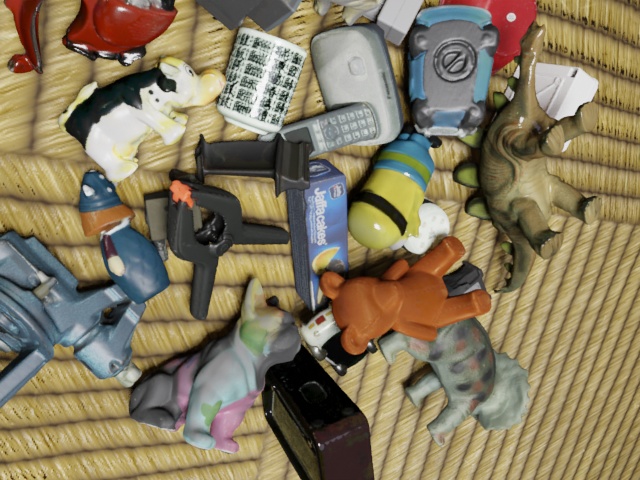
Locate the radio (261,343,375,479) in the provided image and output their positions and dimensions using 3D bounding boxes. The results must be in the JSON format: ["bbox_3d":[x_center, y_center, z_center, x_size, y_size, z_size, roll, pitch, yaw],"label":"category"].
[{"bbox_3d":[-0.013,0.241,0.723,0.073,0.230,0.131,-15,113,-23],"label":"radio"}]

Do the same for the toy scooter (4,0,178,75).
[{"bbox_3d":[-0.235,-0.212,0.516,0.184,0.075,0.135,0,133,-40],"label":"toy scooter"}]

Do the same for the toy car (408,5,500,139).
[{"bbox_3d":[0.168,-0.211,0.696,0.109,0.103,0.161,2,97,10],"label":"toy car"}]

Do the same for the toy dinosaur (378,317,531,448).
[{"bbox_3d":[0.206,0.179,0.847,0.192,0.131,0.404,-31,118,-3],"label":"toy dinosaur"}]

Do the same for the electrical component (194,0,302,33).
[{"bbox_3d":[-0.080,-0.263,0.511,0.134,0.115,0.058,34,71,-27],"label":"electrical component"}]

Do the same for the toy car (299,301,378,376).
[{"bbox_3d":[0.030,0.144,0.775,0.073,0.056,0.201,-36,151,0],"label":"toy car"}]

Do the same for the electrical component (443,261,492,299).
[{"bbox_3d":[0.218,0.096,0.886,0.119,0.048,0.074,-33,121,-13],"label":"electrical component"}]

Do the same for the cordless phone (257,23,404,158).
[{"bbox_3d":[0.000,-0.172,0.658,0.184,0.089,0.146,-18,119,2],"label":"cordless phone"}]

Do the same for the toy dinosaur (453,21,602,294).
[{"bbox_3d":[0.284,-0.067,0.760,0.105,0.199,0.470,-24,125,-15],"label":"toy dinosaur"}]

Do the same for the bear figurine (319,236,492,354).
[{"bbox_3d":[0.106,0.069,0.687,0.196,0.120,0.132,5,147,-46],"label":"bear figurine"}]

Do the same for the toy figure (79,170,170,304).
[{"bbox_3d":[-0.225,-0.003,0.598,0.058,0.064,0.154,-31,91,-8],"label":"toy figure"}]

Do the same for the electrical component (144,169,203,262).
[{"bbox_3d":[-0.169,-0.032,0.643,0.078,0.045,0.102,-15,116,-14],"label":"electrical component"}]

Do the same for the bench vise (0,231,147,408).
[{"bbox_3d":[-0.309,0.117,0.563,0.223,0.129,0.240,59,44,-24],"label":"bench vise"}]

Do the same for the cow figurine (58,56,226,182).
[{"bbox_3d":[-0.186,-0.146,0.570,0.167,0.068,0.098,-39,115,2],"label":"cow figurine"}]

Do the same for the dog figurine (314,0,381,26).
[{"bbox_3d":[-0.027,-0.306,0.532,0.190,0.173,0.121,9,95,-36],"label":"dog figurine"}]

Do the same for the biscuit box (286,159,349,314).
[{"bbox_3d":[-0.001,-0.002,0.713,0.059,0.063,0.202,-17,125,-20],"label":"biscuit box"}]

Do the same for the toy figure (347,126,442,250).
[{"bbox_3d":[0.097,-0.071,0.717,0.089,0.082,0.180,26,79,-15],"label":"toy figure"}]

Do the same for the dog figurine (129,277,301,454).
[{"bbox_3d":[-0.130,0.155,0.708,0.219,0.192,0.108,-68,151,-22],"label":"dog figurine"}]

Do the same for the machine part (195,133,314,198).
[{"bbox_3d":[-0.079,-0.091,0.634,0.139,0.084,0.039,4,148,-1],"label":"machine part"}]
